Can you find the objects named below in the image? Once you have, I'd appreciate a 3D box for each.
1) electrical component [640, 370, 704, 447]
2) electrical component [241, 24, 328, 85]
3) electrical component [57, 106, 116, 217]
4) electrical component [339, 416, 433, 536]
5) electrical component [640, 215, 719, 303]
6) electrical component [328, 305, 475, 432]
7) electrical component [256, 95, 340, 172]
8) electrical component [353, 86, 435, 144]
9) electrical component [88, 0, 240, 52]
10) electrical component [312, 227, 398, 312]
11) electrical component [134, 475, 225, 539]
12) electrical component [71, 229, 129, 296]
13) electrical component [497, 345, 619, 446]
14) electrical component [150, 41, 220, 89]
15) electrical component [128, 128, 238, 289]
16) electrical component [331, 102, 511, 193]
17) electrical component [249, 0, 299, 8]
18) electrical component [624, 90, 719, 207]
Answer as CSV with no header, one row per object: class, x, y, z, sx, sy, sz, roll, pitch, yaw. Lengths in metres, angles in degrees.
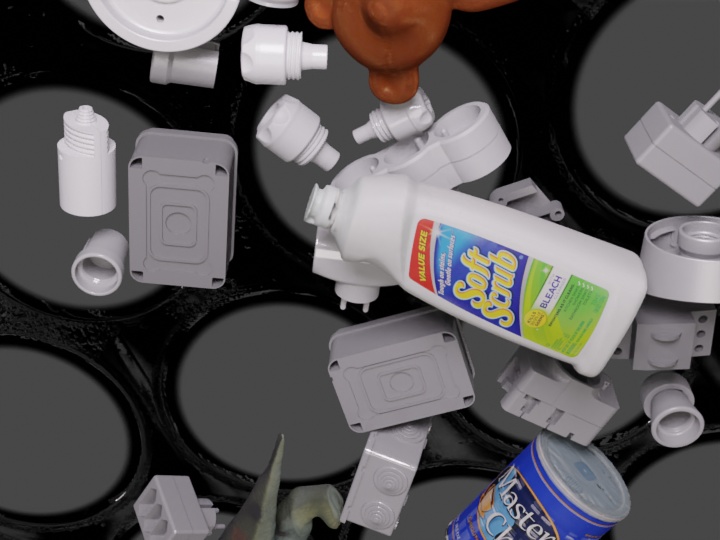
electrical component,0.271,0.120,0.936,0.045,0.055,0.045,0,121,1
electrical component,-0.055,-0.156,0.780,0.062,0.043,0.043,2,121,-2
electrical component,-0.209,-0.087,0.823,0.043,0.043,0.081,5,121,-3
electrical component,0.025,0.172,0.947,0.048,0.099,0.099,20,120,4
electrical component,0.267,-0.003,0.840,0.099,0.099,0.064,-1,115,2
electrical component,0.036,0.081,0.910,0.113,0.057,0.078,-15,114,10
electrical component,-0.044,-0.099,0.814,0.062,0.043,0.043,36,115,-20
electrical component,0.024,-0.112,0.810,0.061,0.035,0.035,-24,118,18
electrical component,-0.131,-0.211,0.736,0.108,0.060,0.108,0,121,0
electrical component,0.000,0.000,0.873,0.077,0.044,0.079,7,121,-3
electrical component,-0.162,0.233,1.010,0.077,0.065,0.047,12,126,-41
electrical component,-0.208,-0.007,0.870,0.040,0.046,0.040,0,121,1
electrical component,0.173,0.102,0.930,0.089,0.050,0.055,25,119,-14
electrical component,-0.128,-0.153,0.785,0.046,0.040,0.040,8,121,-11
electrical component,-0.137,-0.049,0.837,0.078,0.057,0.113,5,121,-2
electrical component,0.053,-0.065,0.828,0.138,0.052,0.073,-26,118,16
electrical component,-0.058,-0.215,0.743,0.045,0.045,0.055,10,121,-5
electrical component,0.252,-0.101,0.807,0.066,0.047,0.076,32,117,-17
